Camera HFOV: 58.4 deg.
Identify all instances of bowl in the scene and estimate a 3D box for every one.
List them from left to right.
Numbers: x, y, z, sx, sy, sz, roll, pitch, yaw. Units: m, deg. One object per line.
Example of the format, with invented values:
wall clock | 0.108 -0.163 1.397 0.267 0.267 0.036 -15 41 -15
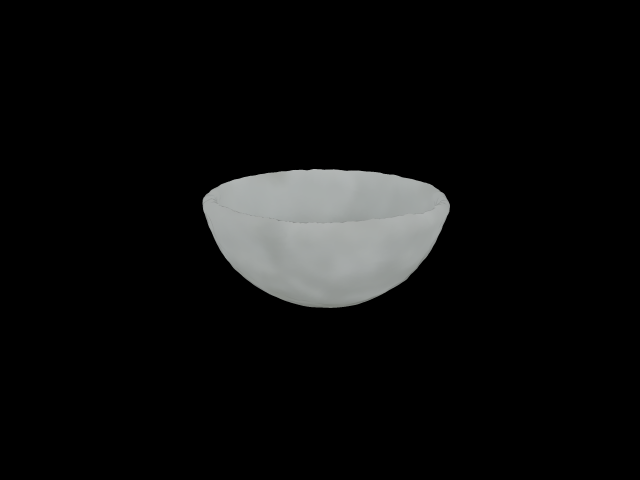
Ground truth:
bowl | 0.004 0.001 0.400 0.167 0.075 0.167 0 18 0
